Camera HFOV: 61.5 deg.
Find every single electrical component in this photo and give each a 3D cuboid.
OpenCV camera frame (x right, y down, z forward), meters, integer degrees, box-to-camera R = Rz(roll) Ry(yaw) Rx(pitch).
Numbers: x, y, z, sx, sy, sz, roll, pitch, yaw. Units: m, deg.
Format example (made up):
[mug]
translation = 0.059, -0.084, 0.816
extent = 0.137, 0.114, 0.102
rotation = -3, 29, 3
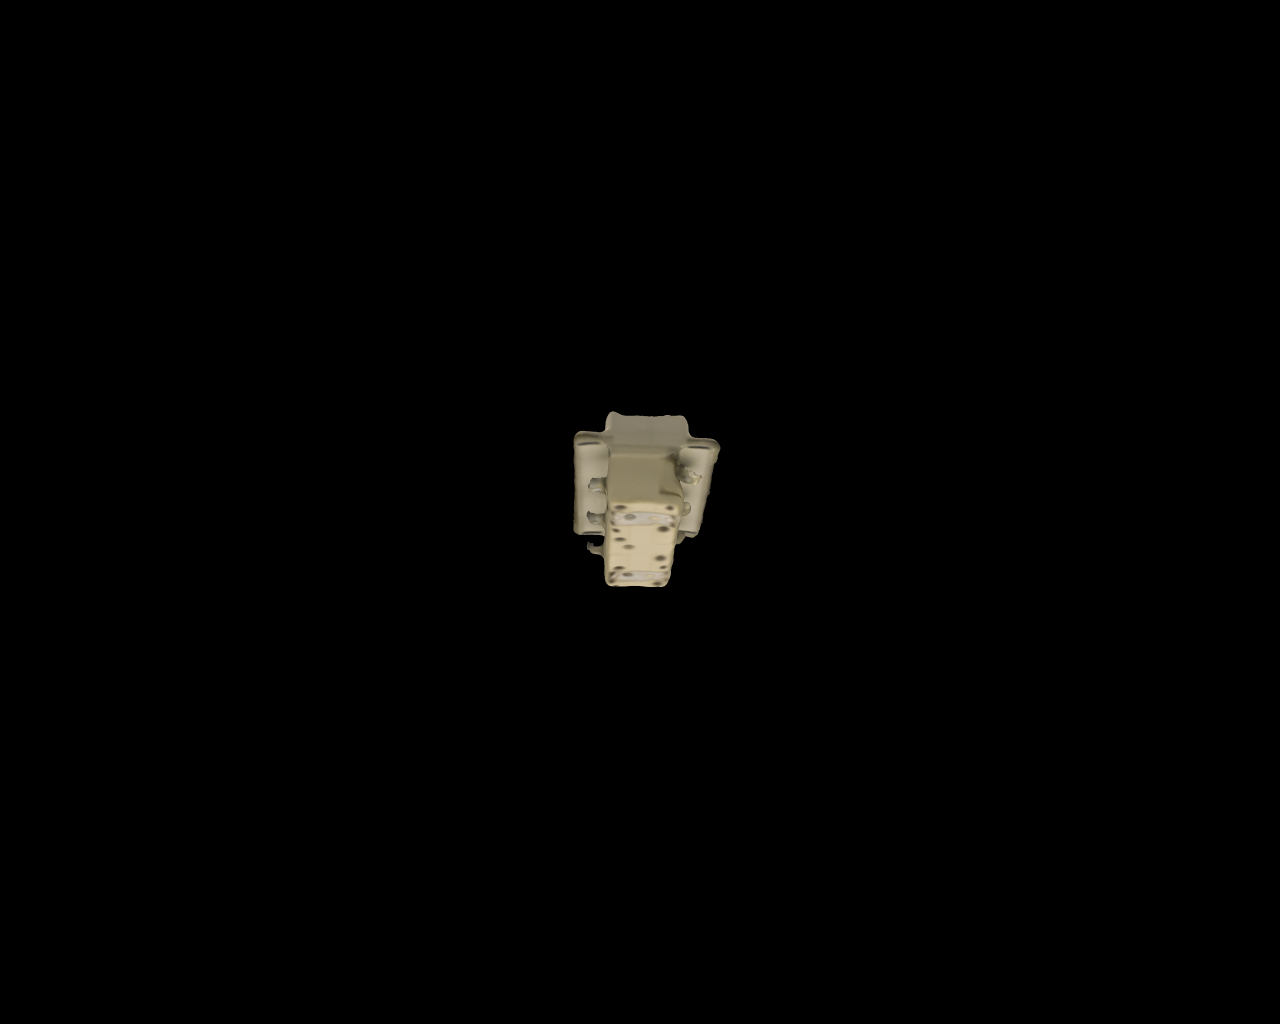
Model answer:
[electrical component]
translation = 0.001, -0.003, 0.650
extent = 0.079, 0.063, 0.121
rotation = 2, -27, -3
